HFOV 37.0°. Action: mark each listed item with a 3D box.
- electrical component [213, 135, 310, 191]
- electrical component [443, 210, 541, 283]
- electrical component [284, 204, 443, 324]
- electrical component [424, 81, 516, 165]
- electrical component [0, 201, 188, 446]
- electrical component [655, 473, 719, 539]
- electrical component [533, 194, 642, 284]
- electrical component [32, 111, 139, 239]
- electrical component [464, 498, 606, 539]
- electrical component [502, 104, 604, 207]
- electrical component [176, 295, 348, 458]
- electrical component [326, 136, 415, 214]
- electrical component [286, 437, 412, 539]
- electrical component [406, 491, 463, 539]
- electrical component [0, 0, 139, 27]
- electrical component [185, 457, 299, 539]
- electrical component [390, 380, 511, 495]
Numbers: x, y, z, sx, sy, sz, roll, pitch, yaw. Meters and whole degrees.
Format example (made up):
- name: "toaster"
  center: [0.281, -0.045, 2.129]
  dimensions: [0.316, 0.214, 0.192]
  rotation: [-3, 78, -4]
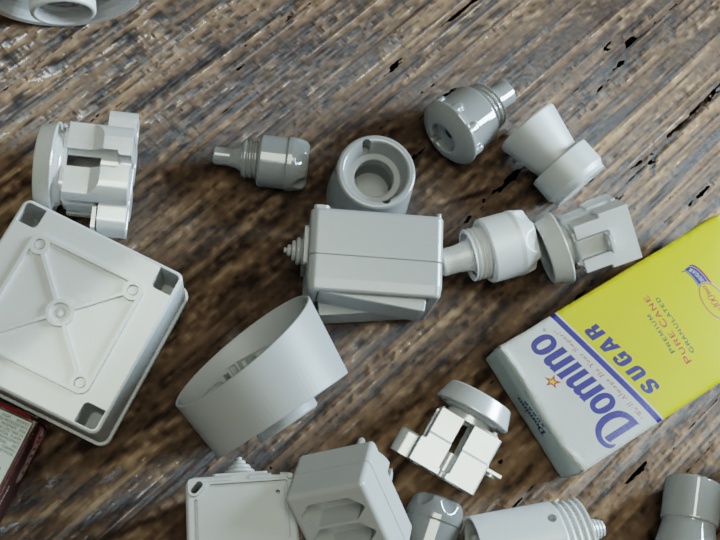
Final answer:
- name: "electrical component"
  center: [-0.064, -0.071, 0.696]
  dimensions: [0.061, 0.035, 0.035]
  rotation: [6, 73, -3]
- name: "electrical component"
  center: [0.081, -0.012, 0.692]
  dimensions: [0.062, 0.043, 0.043]
  rotation: [-15, 76, -9]
- name: "electrical component"
  center: [0.000, 0.000, 0.668]
  dimensions: [0.096, 0.061, 0.061]
  rotation: [4, 73, -6]
- name: "electrical component"
  center: [0.077, -0.104, 0.718]
  dimensions: [0.062, 0.048, 0.048]
  rotation: [-37, 81, -22]
- name: "electrical component"
  center: [-0.175, 0.032, 0.641]
  dimensions: [0.109, 0.056, 0.108]
  rotation: [26, 73, 1]
- name: "electrical component"
  center: [0.201, 0.158, 0.658]
  dimensions: [0.044, 0.044, 0.065]
  rotation: [16, 68, -2]
- name: "electrical component"
  center: [0.145, -0.020, 0.696]
  dimensions: [0.055, 0.066, 0.048]
  rotation: [-20, 103, 0]
- name: "electrical component"
  center: [-0.171, -0.061, 0.669]
  dimensions: [0.057, 0.058, 0.078]
  rotation: [5, 73, -8]
- name: "electrical component"
  center: [0.107, 0.162, 0.644]
  dimensions: [0.081, 0.043, 0.043]
  rotation: [-8, 75, -9]
- name: "electrical component"
  center: [0.129, -0.076, 0.715]
  dimensions: [0.045, 0.045, 0.055]
  rotation: [-38, 82, -15]
- name: "electrical component"
  center: [-0.058, 0.062, 0.627]
  dimensions: [0.099, 0.099, 0.064]
  rotation: [-33, 87, -15]
- name: "electrical component"
  center: [0.008, -0.055, 0.693]
  dimensions: [0.055, 0.047, 0.055]
  rotation: [2, 74, -6]
- name: "electrical component"
  center: [-0.002, 0.128, 0.623]
  dimensions: [0.047, 0.076, 0.065]
  rotation: [-15, 114, 18]
- name: "electrical component"
  center: [0.038, 0.165, 0.639]
  dimensions: [0.035, 0.035, 0.061]
  rotation: [20, 75, -1]
- name: "electrical component"
  center: [-0.190, -0.190, 0.680]
  dimensions: [0.108, 0.108, 0.060]
  rotation: [-5, 80, -8]
- name: "electrical component"
  center: [-0.068, 0.157, 0.618]
  dimensions: [0.062, 0.061, 0.096]
  rotation: [-2, 66, -8]
- name: "electrical component"
  center: [0.061, 0.101, 0.656]
  dimensions: [0.066, 0.048, 0.055]
  rotation: [30, 80, 2]
